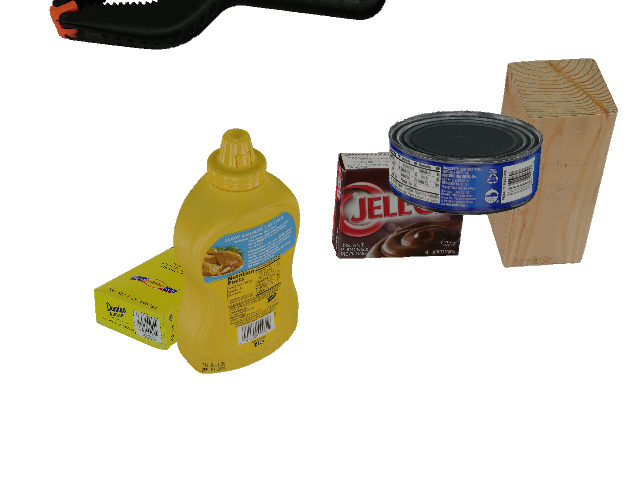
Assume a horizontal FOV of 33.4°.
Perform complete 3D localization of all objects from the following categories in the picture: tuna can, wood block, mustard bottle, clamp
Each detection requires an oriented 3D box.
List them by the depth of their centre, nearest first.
[{"bbox_3d":[0.081,-0.045,0.603,0.086,0.034,0.086,-1,24,0],"label":"tuna can"},{"bbox_3d":[-0.072,-0.176,0.701,0.210,0.164,0.036,-31,-16,-10],"label":"clamp"},{"bbox_3d":[-0.060,0.005,0.774,0.096,0.192,0.058,-22,44,-28],"label":"mustard bottle"},{"bbox_3d":[0.235,-0.077,1.105,0.090,0.206,0.091,-4,45,-3],"label":"wood block"}]

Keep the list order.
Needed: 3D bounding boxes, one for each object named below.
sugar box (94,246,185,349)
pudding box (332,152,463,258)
[{"bbox_3d":[-0.135,0.044,1.087,0.093,0.048,0.175,18,34,29],"label":"sugar box"},{"bbox_3d":[0.069,-0.031,0.938,0.113,0.090,0.039,-3,33,-8],"label":"pudding box"}]
